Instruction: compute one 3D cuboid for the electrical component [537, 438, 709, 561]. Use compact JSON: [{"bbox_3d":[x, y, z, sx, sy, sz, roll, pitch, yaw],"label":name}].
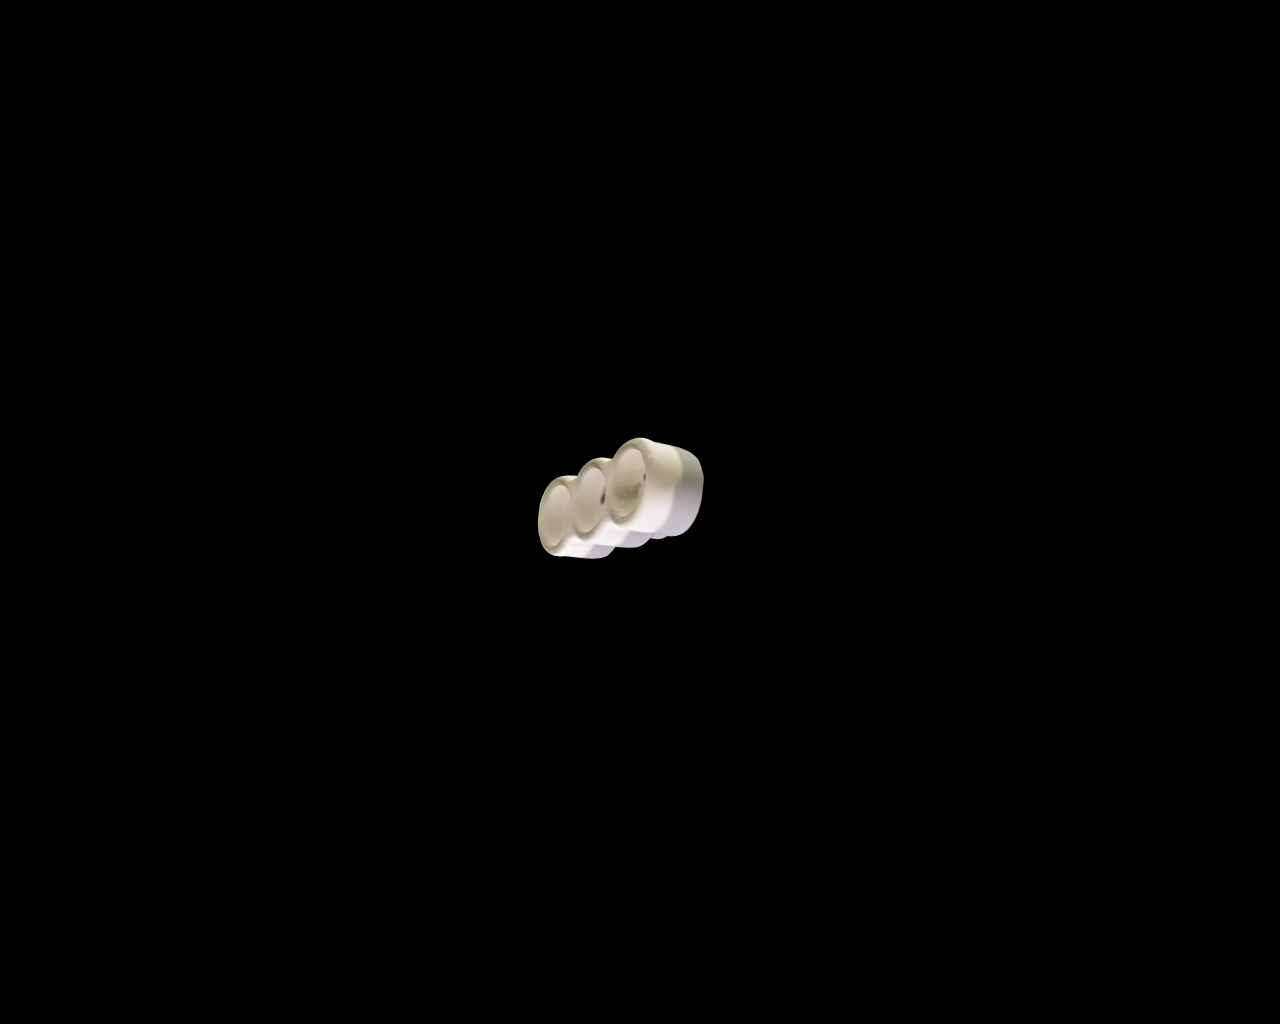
[{"bbox_3d":[0.001,-0.003,0.650,0.074,0.052,0.138,8,-16,-31],"label":"electrical component"}]
